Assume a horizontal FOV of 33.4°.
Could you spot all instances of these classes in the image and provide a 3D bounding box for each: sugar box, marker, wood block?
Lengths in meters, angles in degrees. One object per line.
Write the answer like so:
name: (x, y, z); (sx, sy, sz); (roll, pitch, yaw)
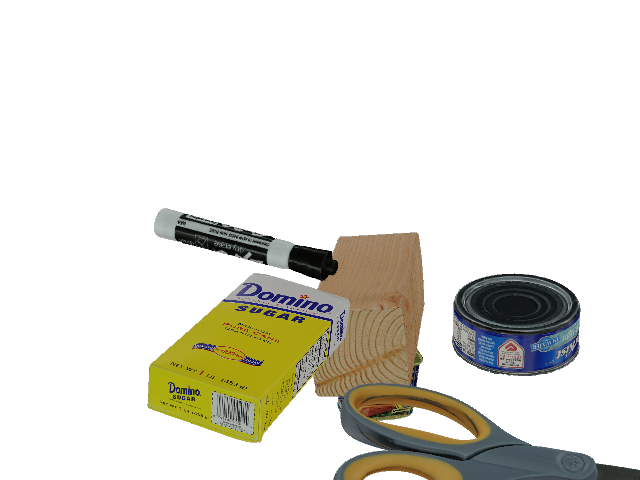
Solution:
sugar box: (-0.051, 0.085, 0.838); (0.093, 0.048, 0.176); (16, 29, 17)
marker: (-0.046, 0.003, 0.658); (0.121, 0.020, 0.020); (14, 5, 19)
wood block: (0.051, 0.069, 1.072); (0.091, 0.090, 0.206); (-3, 20, 10)

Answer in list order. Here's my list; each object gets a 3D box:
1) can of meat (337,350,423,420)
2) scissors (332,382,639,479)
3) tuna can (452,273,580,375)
can of meat: (0.074, 0.182, 1.364); (0.102, 0.084, 0.057); (-2, 24, -17)
scissors: (0.093, 0.107, 0.449); (0.202, 0.016, 0.096); (16, 33, 24)
tuna can: (0.132, 0.055, 0.723); (0.086, 0.034, 0.086); (-3, 25, 1)
